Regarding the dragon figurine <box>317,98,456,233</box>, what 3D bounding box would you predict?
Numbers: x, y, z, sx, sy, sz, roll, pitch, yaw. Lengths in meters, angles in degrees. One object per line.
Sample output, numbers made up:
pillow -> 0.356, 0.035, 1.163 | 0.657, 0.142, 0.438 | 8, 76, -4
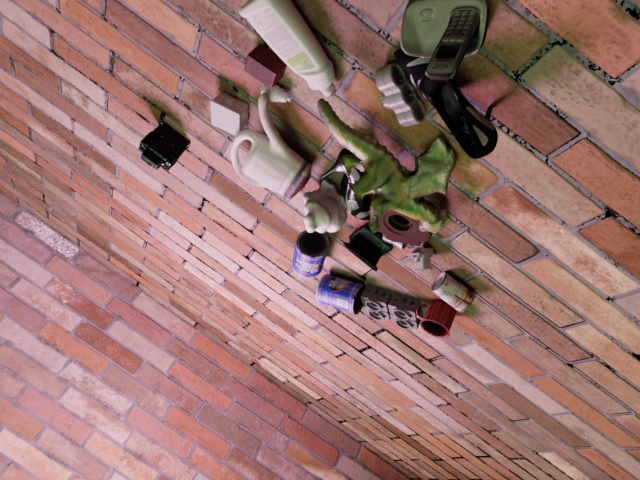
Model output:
dragon figurine -> 0.175, -0.162, 1.142 | 0.242, 0.125, 0.403 | -19, 119, 14

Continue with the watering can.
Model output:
watering can -> -0.119, -0.219, 1.333 | 0.224, 0.106, 0.341 | 31, 149, -6

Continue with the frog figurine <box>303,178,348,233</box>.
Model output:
frog figurine -> 0.004, -0.070, 1.383 | 0.122, 0.162, 0.135 | -7, 131, 47
